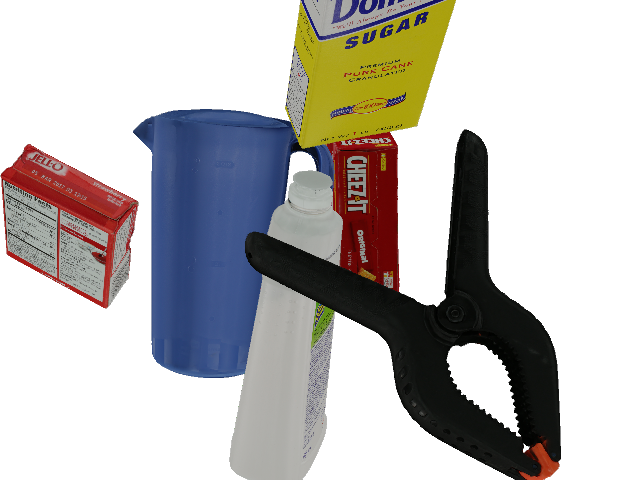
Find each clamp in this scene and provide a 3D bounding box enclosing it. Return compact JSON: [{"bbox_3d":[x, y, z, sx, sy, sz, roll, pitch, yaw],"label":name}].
[{"bbox_3d":[0.062,0.048,0.612,0.164,0.210,0.036,-20,-19,-13],"label":"clamp"}]

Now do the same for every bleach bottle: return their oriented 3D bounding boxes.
[{"bbox_3d":[-0.019,0.062,0.804,0.068,0.251,0.102,14,30,9],"label":"bleach bottle"}]

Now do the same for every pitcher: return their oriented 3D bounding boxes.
[{"bbox_3d":[-0.087,0.000,0.998,0.144,0.243,0.149,-6,15,-41],"label":"pitcher"}]

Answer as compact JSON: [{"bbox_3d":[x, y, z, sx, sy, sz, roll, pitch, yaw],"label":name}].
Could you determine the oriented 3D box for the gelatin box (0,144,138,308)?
[{"bbox_3d":[-0.148,-0.007,0.629,0.073,0.030,0.089,27,-35,5],"label":"gelatin box"}]

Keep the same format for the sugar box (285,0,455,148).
[{"bbox_3d":[0.033,-0.134,0.695,0.093,0.048,0.176,-13,-27,-15],"label":"sugar box"}]

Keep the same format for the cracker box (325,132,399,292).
[{"bbox_3d":[0.039,-0.053,1.176,0.072,0.164,0.213,-3,21,-3],"label":"cracker box"}]
